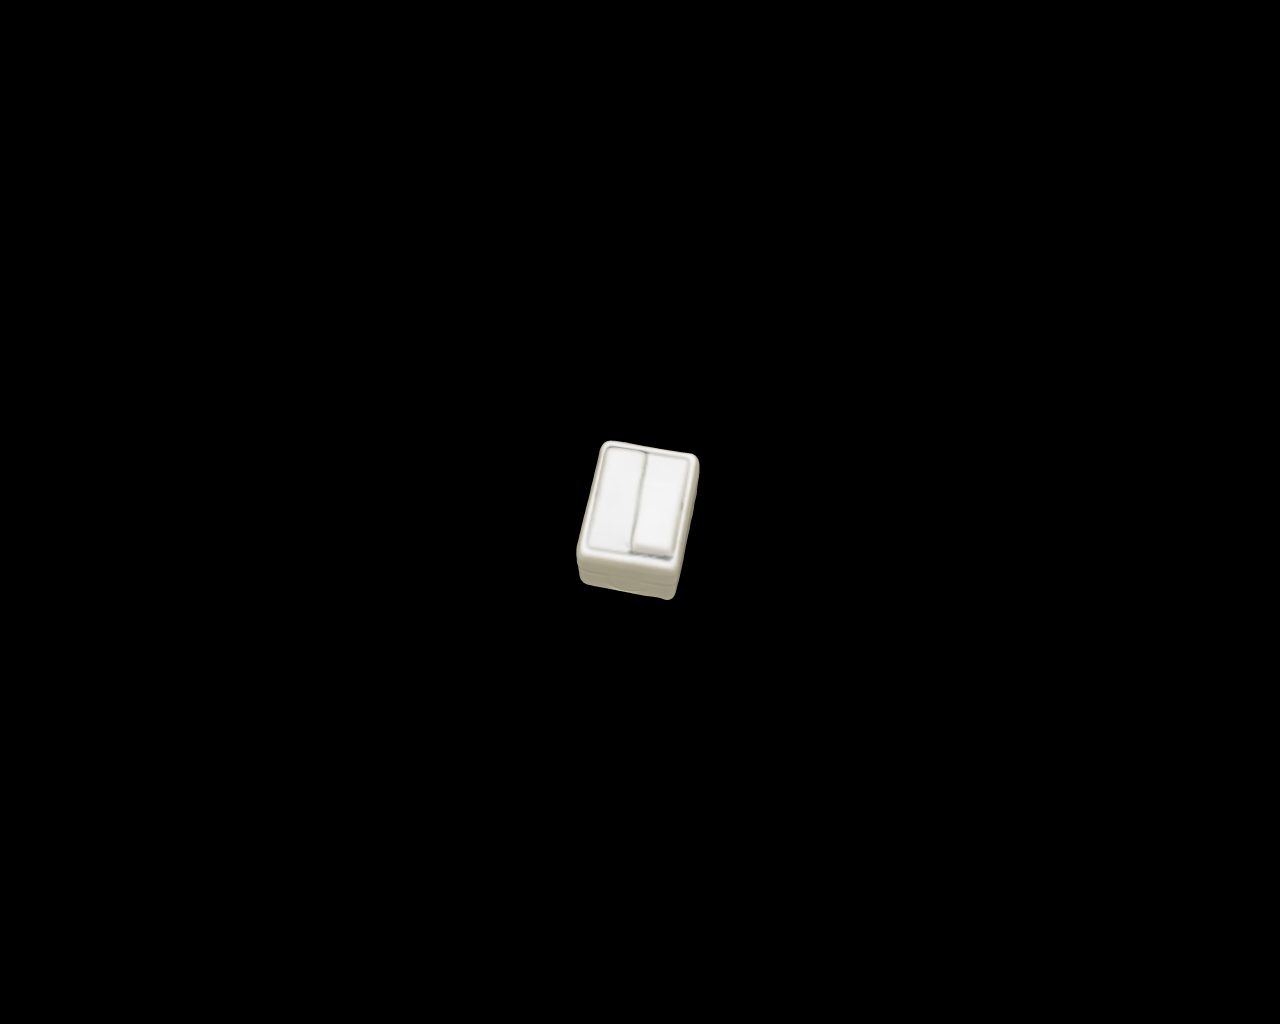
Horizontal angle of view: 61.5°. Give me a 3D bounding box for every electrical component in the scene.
[{"bbox_3d":[0.001,-0.003,0.650,0.062,0.096,0.061,11,-24,5],"label":"electrical component"}]
